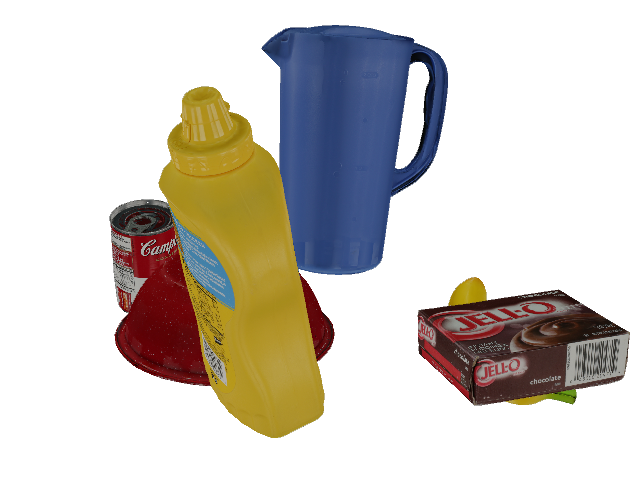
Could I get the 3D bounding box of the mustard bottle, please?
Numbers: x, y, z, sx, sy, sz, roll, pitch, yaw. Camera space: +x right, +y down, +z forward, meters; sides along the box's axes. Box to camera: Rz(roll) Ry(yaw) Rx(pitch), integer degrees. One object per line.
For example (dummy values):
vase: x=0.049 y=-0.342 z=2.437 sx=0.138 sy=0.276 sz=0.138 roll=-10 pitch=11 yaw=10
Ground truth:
mustard bottle: x=-0.044 y=0.007 z=0.556 sx=0.058 sy=0.191 sz=0.096 roll=-23 pitch=39 yaw=-17

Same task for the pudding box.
pudding box: x=0.132 y=0.069 z=0.710 sx=0.113 sy=0.039 sz=0.090 roll=-5 pitch=18 yaw=-17

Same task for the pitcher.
pitcher: x=0.029 y=-0.093 z=1.080 sx=0.149 sy=0.243 sz=0.144 roll=13 pitch=17 yaw=33

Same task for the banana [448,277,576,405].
banana: x=0.151 y=0.091 z=0.954 sx=0.069 sy=0.037 sz=0.198 roll=5 pitch=28 yaw=-22

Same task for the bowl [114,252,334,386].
bowl: x=-0.069 y=0.044 z=0.779 sx=0.162 sy=0.055 sz=0.162 roll=2 pitch=21 yaw=-1

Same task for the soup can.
soup can: x=-0.175 y=0.019 z=1.078 sx=0.068 sy=0.102 sz=0.068 roll=1 pitch=31 yaw=-1
